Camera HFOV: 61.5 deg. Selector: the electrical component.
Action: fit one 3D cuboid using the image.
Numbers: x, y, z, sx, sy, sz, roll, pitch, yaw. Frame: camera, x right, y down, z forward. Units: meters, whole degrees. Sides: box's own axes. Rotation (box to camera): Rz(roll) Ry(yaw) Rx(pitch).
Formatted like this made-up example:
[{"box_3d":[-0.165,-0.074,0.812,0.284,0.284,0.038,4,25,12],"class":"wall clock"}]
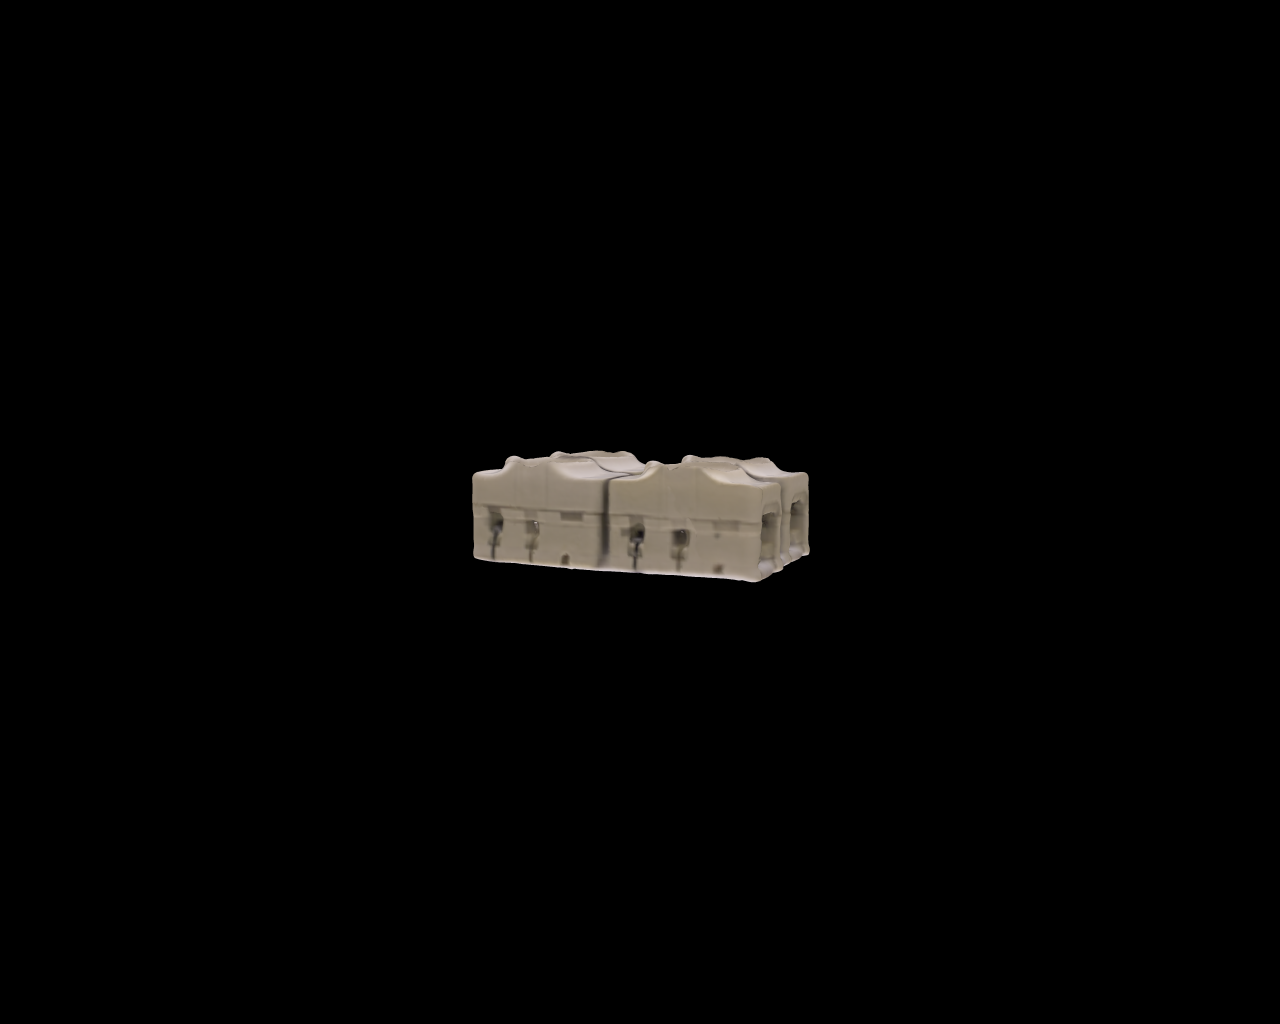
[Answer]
[{"box_3d":[0.001,-0.003,0.650,0.186,0.060,0.105,3,8,26],"class":"electrical component"}]
